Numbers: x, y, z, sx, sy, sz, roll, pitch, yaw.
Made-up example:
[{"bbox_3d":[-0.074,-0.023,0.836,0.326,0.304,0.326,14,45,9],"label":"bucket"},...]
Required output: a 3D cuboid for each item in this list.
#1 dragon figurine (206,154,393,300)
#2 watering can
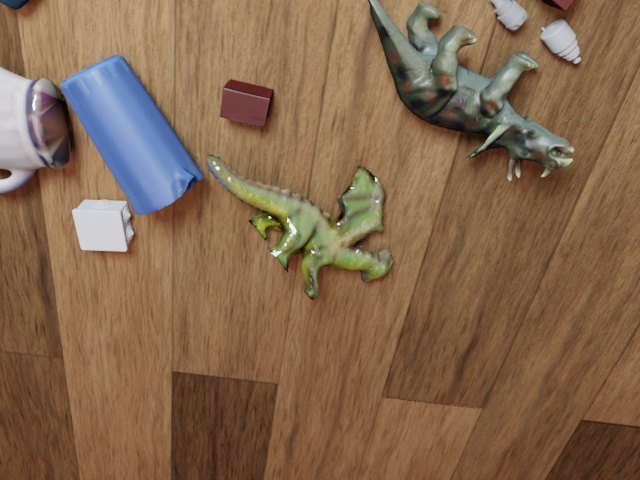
[{"bbox_3d":[0.003,-0.048,0.951,0.243,0.124,0.404,-35,117,0],"label":"dragon figurine"},{"bbox_3d":[-0.531,-0.228,0.830,0.224,0.106,0.340,1,121,-1],"label":"watering can"}]
